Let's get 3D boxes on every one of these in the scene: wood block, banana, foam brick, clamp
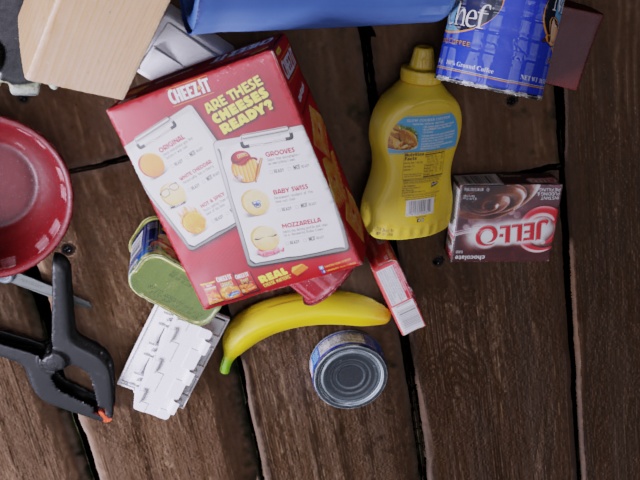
[{"bbox_3d":[-0.171,-0.226,0.868,0.090,0.090,0.206,9,134,-29],"label":"wood block"},{"bbox_3d":[-0.024,0.086,1.152,0.198,0.037,0.069,-16,131,2],"label":"banana"},{"bbox_3d":[0.231,-0.193,1.037,0.053,0.051,0.078,11,114,-11],"label":"foam brick"},{"bbox_3d":[-0.293,0.120,1.131,0.165,0.036,0.210,-20,121,11],"label":"clamp"}]

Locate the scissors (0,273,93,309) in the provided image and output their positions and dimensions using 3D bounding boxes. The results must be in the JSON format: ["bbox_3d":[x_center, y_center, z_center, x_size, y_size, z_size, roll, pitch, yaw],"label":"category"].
[{"bbox_3d":[-0.328,0.016,1.091,0.201,0.016,0.096,9,115,-11],"label":"scissors"}]

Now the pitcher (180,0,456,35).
[{"bbox_3d":[0.000,-0.242,0.926,0.242,0.149,0.145,-3,156,-15],"label":"pitcher"}]

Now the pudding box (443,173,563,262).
[{"bbox_3d":[0.191,-0.024,1.121,0.113,0.039,0.090,0,115,-7],"label":"pudding box"}]

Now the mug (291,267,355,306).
[{"bbox_3d":[-0.007,0.001,1.076,0.081,0.093,0.117,40,134,-17],"label":"mug"}]

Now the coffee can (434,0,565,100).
[{"bbox_3d":[0.169,-0.207,0.975,0.102,0.103,0.140,9,101,-11],"label":"coffee can"}]

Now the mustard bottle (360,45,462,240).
[{"bbox_3d":[0.093,-0.098,1.060,0.096,0.058,0.192,-7,117,-24],"label":"mustard bottle"}]

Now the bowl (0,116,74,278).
[{"bbox_3d":[-0.320,-0.047,1.032,0.162,0.055,0.162,-4,108,-12],"label":"bowl"}]

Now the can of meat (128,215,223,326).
[{"bbox_3d":[-0.145,0.032,1.083,0.102,0.084,0.057,31,109,-19],"label":"can of meat"}]

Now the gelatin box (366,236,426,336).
[{"bbox_3d":[0.077,0.044,1.121,0.030,0.073,0.089,-24,115,3],"label":"gelatin box"}]

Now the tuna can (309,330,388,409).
[{"bbox_3d":[0.032,0.145,1.186,0.086,0.034,0.086,-3,116,-6],"label":"tuna can"}]

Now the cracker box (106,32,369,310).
[{"bbox_3d":[-0.069,-0.059,0.970,0.164,0.072,0.213,-17,112,16],"label":"cracker box"}]
